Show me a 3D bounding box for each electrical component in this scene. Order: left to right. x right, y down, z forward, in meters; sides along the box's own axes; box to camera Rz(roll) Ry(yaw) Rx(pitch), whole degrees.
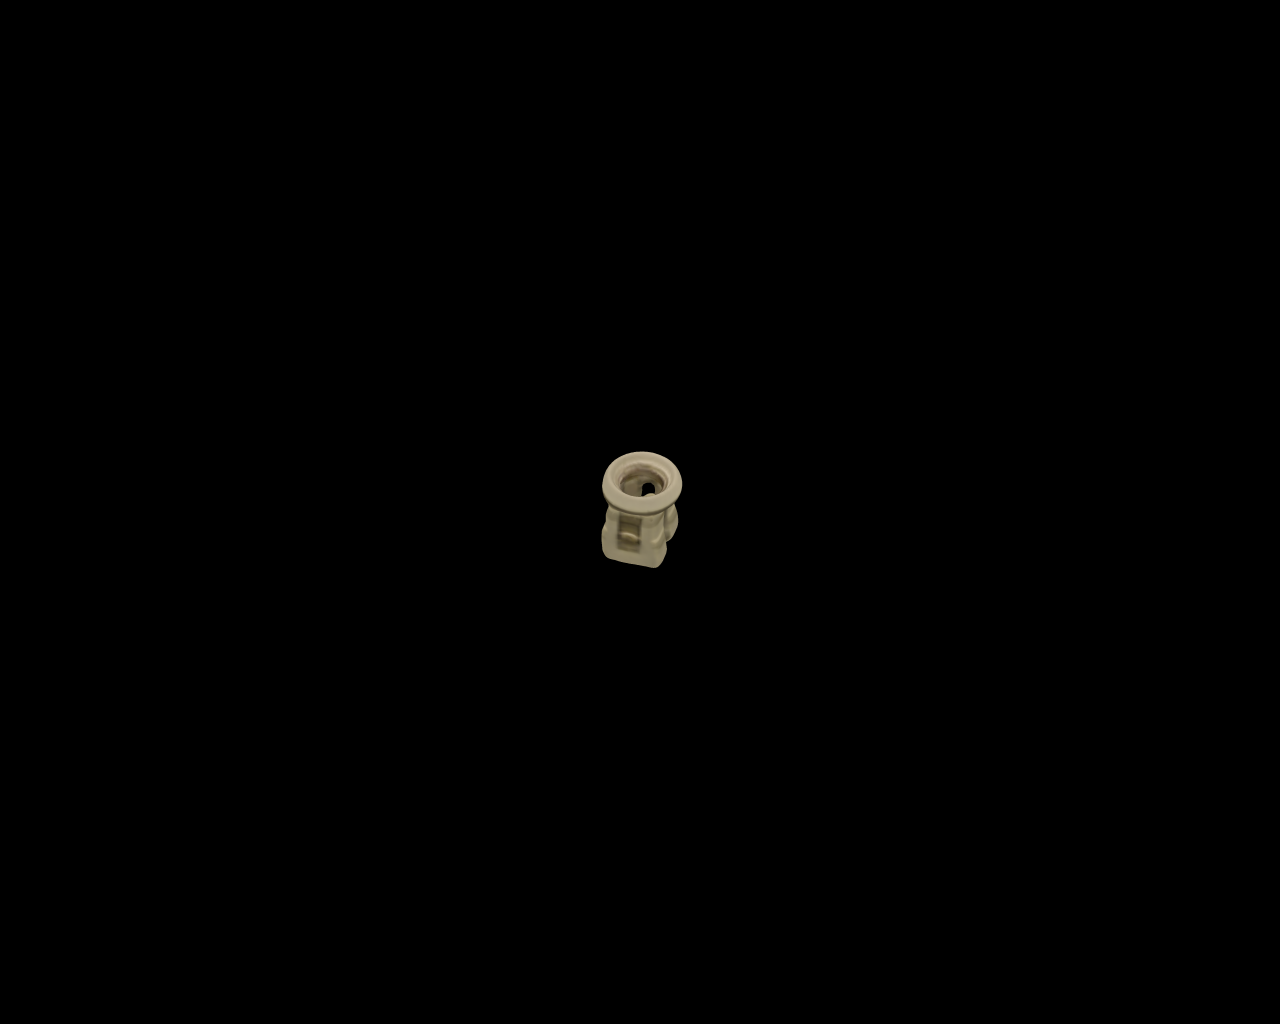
[{"bbox_3d":[0.001,-0.003,0.650,0.048,0.055,0.066,11,43,12],"label":"electrical component"}]
